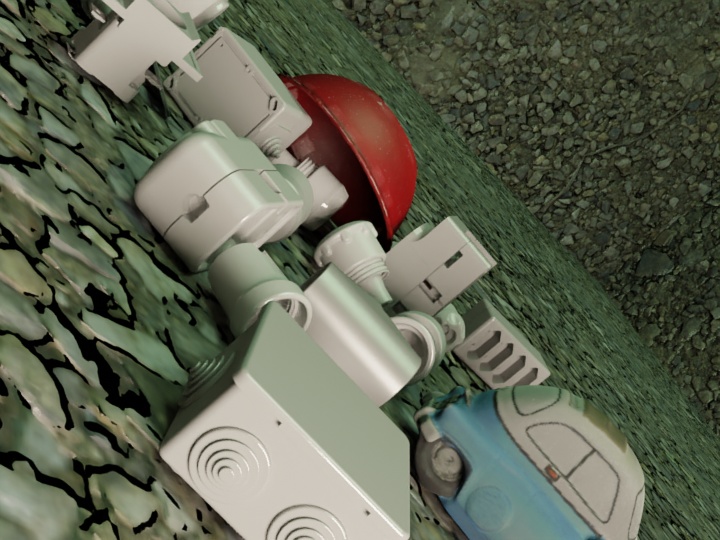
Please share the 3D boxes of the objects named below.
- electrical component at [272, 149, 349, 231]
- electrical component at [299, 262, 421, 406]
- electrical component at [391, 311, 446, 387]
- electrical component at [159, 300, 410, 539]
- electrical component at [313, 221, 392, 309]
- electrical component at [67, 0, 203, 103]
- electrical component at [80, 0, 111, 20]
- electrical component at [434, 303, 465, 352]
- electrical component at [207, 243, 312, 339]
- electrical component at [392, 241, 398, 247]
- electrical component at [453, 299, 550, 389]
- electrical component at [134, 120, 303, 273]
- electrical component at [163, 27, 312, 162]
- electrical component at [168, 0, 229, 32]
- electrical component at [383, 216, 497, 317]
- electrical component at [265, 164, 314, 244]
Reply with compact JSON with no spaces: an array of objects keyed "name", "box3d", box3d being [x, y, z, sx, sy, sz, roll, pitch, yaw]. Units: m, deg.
[{"name":"electrical component","box3d":[-0.042,-0.063,0.797,0.062,0.043,0.043,47,12,-5]},{"name":"electrical component","box3d":[-0.005,0.034,0.627,0.077,0.043,0.079,48,12,-6]},{"name":"electrical component","box3d":[0.031,0.050,0.701,0.045,0.045,0.055,50,12,7]},{"name":"electrical component","box3d":[-0.027,0.070,0.425,0.099,0.048,0.099,47,12,-10]},{"name":"electrical component","box3d":[0.000,0.000,0.752,0.062,0.048,0.048,59,14,14]},{"name":"electrical component","box3d":[-0.137,-0.139,0.646,0.081,0.064,0.042,40,14,-37]},{"name":"electrical component","box3d":[-0.171,-0.181,0.727,0.035,0.035,0.061,38,19,-42]},{"name":"electrical component","box3d":[0.063,0.039,0.873,0.035,0.035,0.061,43,11,-27]},{"name":"electrical component","box3d":[-0.052,0.014,0.538,0.040,0.040,0.046,35,13,-50]},{"name":"electrical component","box3d":[0.028,0.000,0.860,0.040,0.040,0.046,45,8,-19]},{"name":"electrical component","box3d":[0.119,0.064,0.962,0.083,0.047,0.075,44,13,-23]},{"name":"electrical component","box3d":[-0.077,-0.040,0.577,0.059,0.054,0.095,50,12,4]},{"name":"electrical component","box3d":[-0.081,-0.114,0.769,0.096,0.062,0.061,53,13,17]},{"name":"electrical component","box3d":[-0.135,-0.214,0.816,0.064,0.099,0.099,53,11,-12]},{"name":"electrical component","box3d":[0.048,0.003,0.796,0.055,0.089,0.050,50,12,6]},{"name":"electrical component","box3d":[-0.055,-0.042,0.682,0.045,0.045,0.055,48,12,-5]}]
